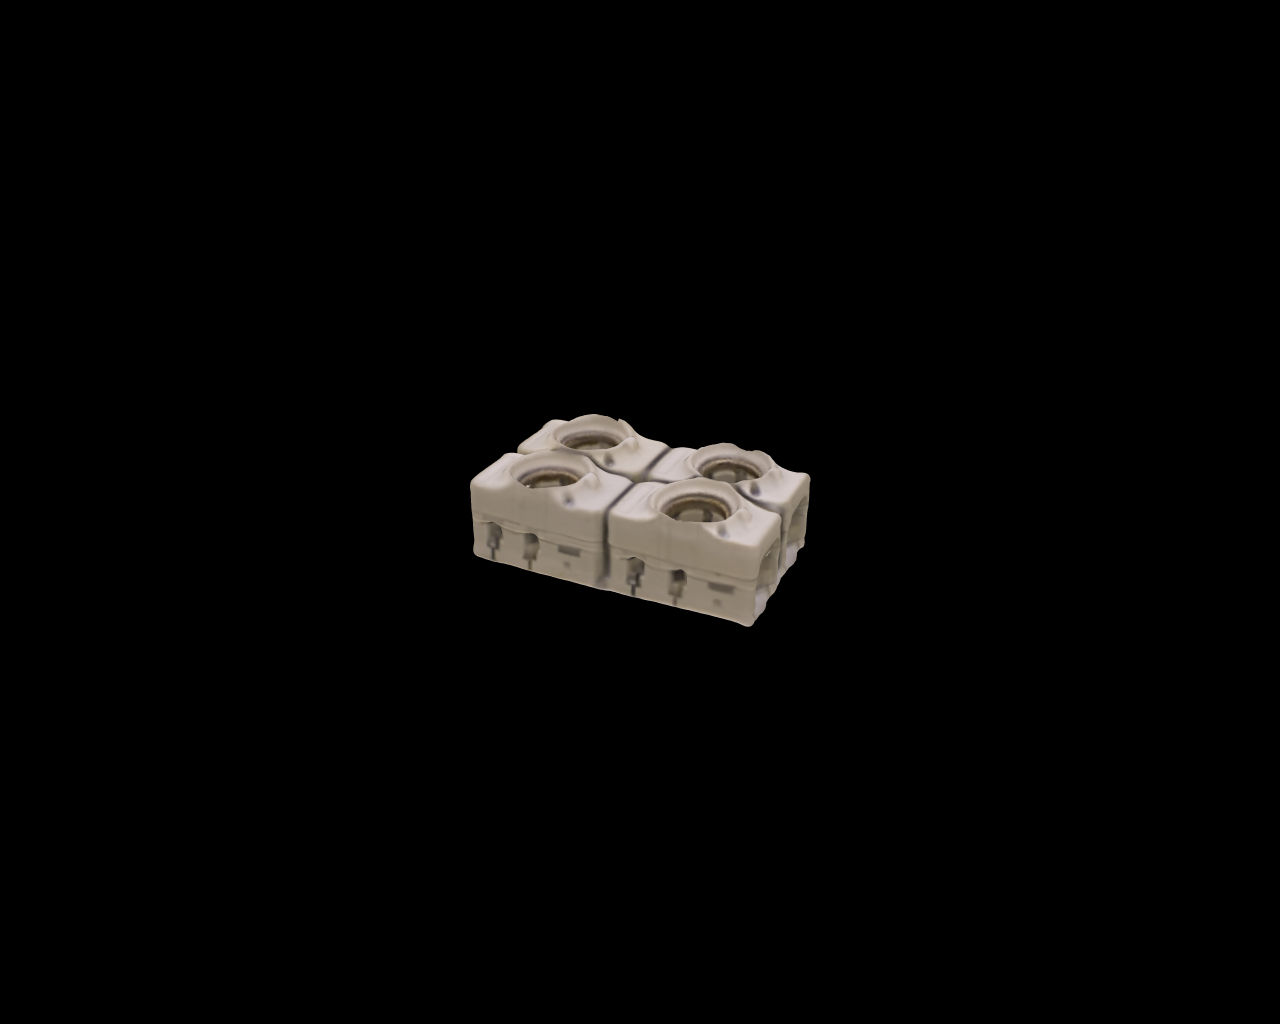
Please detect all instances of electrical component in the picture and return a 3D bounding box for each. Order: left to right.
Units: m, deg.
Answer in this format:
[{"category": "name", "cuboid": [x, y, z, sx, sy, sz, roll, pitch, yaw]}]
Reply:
[{"category": "electrical component", "cuboid": [0.001, -0.003, 0.650, 0.186, 0.060, 0.106, 13, 32, 22]}]
